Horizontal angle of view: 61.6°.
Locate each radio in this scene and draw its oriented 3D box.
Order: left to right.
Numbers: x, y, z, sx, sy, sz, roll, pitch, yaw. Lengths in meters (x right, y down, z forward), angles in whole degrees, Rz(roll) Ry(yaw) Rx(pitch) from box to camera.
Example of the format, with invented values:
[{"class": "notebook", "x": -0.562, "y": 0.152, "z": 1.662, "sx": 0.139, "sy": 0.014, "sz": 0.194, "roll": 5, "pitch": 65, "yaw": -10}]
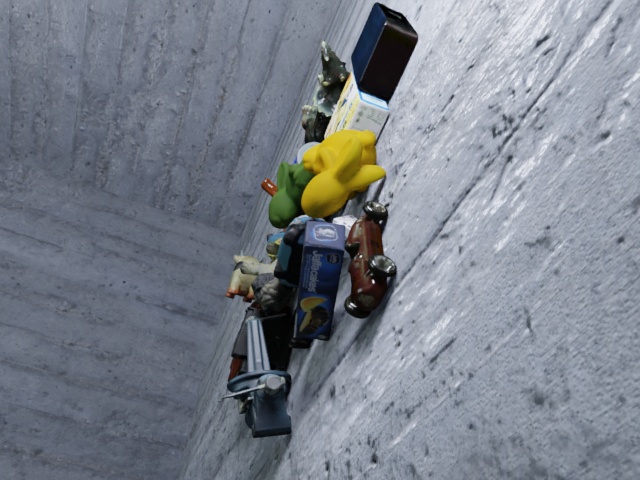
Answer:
[{"class": "radio", "x": 0.122, "y": -0.378, "z": 1.061, "sx": 0.230, "sy": 0.073, "sz": 0.131, "roll": -93, "pitch": 25, "yaw": -58}]

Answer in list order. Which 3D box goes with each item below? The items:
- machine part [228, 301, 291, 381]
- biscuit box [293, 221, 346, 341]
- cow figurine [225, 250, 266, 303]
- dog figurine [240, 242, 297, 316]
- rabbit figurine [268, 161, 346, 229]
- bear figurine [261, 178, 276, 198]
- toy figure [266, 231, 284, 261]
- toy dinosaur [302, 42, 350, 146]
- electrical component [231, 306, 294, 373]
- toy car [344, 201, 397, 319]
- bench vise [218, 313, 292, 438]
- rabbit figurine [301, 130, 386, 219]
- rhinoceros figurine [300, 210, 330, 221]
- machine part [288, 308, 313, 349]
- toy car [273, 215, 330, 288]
[{"class": "machine part", "x": -0.139, "y": 0.244, "z": 1.243, "sx": 0.201, "sy": 0.087, "sz": 0.201, "roll": 135, "pitch": 152, "yaw": -68}, {"class": "biscuit box", "x": -0.002, "y": 0.067, "z": 0.827, "sx": 0.063, "sy": 0.059, "sz": 0.202, "roll": -83, "pitch": 0, "yaw": -50}, {"class": "cow figurine", "x": -0.178, "y": 0.084, "z": 1.295, "sx": 0.195, "sy": 0.085, "sz": 0.127, "roll": 142, "pitch": 146, "yaw": -75}, {"class": "dog figurine", "x": -0.065, "y": 0.077, "z": 1.094, "sx": 0.172, "sy": 0.121, "sz": 0.191, "roll": -39, "pitch": 17, "yaw": -14}, {"class": "rabbit figurine", "x": -0.048, "y": -0.103, "z": 1.107, "sx": 0.170, "sy": 0.121, "sz": 0.159, "roll": -40, "pitch": 37, "yaw": 20}, {"class": "bear figurine", "x": -0.096, "y": -0.177, "z": 1.565, "sx": 0.120, "sy": 0.132, "sz": 0.195, "roll": -35, "pitch": -16, "yaw": -14}, {"class": "toy figure", "x": -0.080, "y": 0.033, "z": 1.281, "sx": 0.082, "sy": 0.089, "sz": 0.180, "roll": -35, "pitch": 21, "yaw": -6}, {"class": "toy dinosaur", "x": 0.015, "y": -0.284, "z": 1.321, "sx": 0.192, "sy": 0.131, "sz": 0.404, "roll": -82, "pitch": 10, "yaw": -45}, {"class": "electrical component", "x": -0.118, "y": 0.216, "z": 1.111, "sx": 0.058, "sy": 0.115, "sz": 0.134, "roll": 126, "pitch": 160, "yaw": -67}, {"class": "toy car", "x": 0.062, "y": 0.019, "z": 0.753, "sx": 0.202, "sy": 0.053, "sz": 0.089, "roll": -89, "pitch": 18, "yaw": -54}, {"class": "bench vise", "x": -0.110, "y": 0.241, "z": 0.978, "sx": 0.223, "sy": 0.129, "sz": 0.241, "roll": 92, "pitch": 169, "yaw": -58}, {"class": "rabbit figurine", "x": 0.036, "y": -0.103, "z": 0.908, "sx": 0.162, "sy": 0.121, "sz": 0.173, "roll": -21, "pitch": 26, "yaw": 47}, {"class": "rhinoceros figurine", "x": -0.027, "y": -0.065, "z": 1.243, "sx": 0.190, "sy": 0.073, "sz": 0.112, "roll": 139, "pitch": 147, "yaw": -67}, {"class": "machine part", "x": -0.032, "y": 0.152, "z": 1.014, "sx": 0.084, "sy": 0.039, "sz": 0.139, "roll": -57, "pitch": 14, "yaw": 23}, {"class": "toy car", "x": -0.024, "y": 0.010, "z": 0.970, "sx": 0.103, "sy": 0.109, "sz": 0.161, "roll": -87, "pitch": 4, "yaw": -47}]
